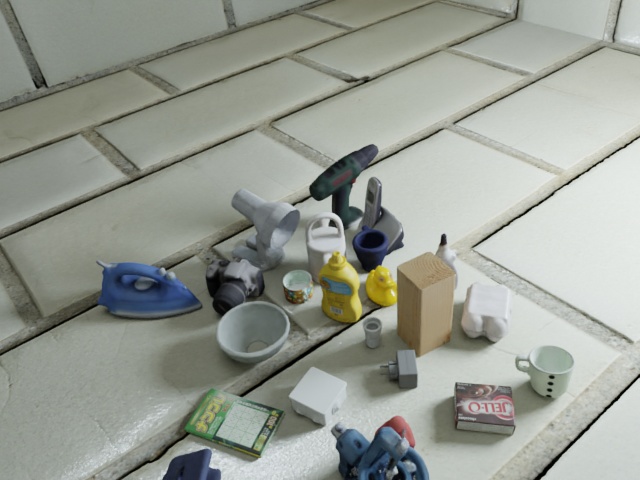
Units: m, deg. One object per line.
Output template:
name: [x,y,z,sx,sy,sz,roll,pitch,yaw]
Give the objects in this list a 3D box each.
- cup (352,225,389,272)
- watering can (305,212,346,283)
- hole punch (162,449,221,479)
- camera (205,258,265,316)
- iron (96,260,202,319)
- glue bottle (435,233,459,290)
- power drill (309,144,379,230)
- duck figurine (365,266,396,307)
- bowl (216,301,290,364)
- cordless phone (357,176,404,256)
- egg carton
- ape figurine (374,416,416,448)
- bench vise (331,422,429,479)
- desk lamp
cup: [0.128,0.026,1.481,0.091,0.095,0.117,-11,39,-5]
watering can: [0.011,0.005,1.444,0.101,0.194,0.172,-20,41,-16]
hole punch: [-0.239,0.440,1.028,0.101,0.091,0.108,-2,39,6]
camera: [-0.227,0.113,1.419,0.143,0.101,0.137,8,41,17]
iron: [-0.427,0.109,1.419,0.258,0.142,0.118,2,40,10]
glue bottle: [0.293,0.054,1.363,0.078,0.173,0.037,-11,39,-5]
power drill: [0.076,-0.142,1.604,0.230,0.209,0.075,-30,44,-26]
duck figurine: [0.150,0.100,1.395,0.078,0.086,0.104,-20,41,-16]
bowl: [-0.148,0.221,1.296,0.167,0.075,0.167,-4,39,3]
cordless phone: [0.160,-0.064,1.516,0.094,0.185,0.147,-23,42,-19]
egg carton: [0.380,0.161,1.301,0.107,0.069,0.150,7,41,16]
ape figurine: [0.142,0.362,1.069,0.077,0.092,0.076,21,46,29]
bench vise: [0.089,0.374,0.961,0.206,0.220,0.122,16,44,25]
desk lamp: [-0.149,-0.024,1.487,0.202,0.214,0.118,22,47,30]
